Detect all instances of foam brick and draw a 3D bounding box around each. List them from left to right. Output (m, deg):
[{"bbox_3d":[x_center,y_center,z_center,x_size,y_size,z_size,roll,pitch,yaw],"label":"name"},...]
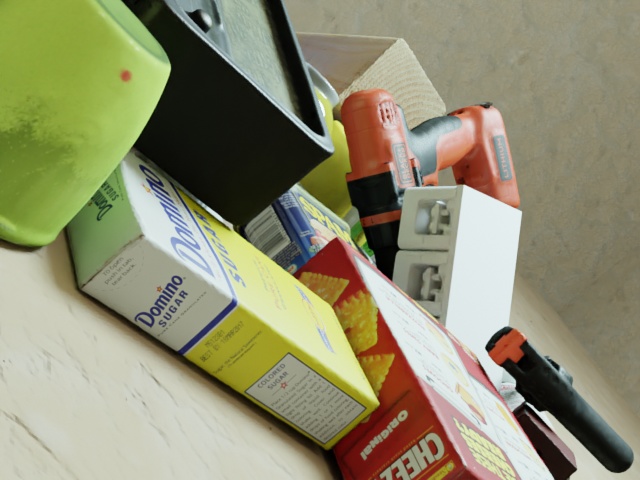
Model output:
[{"bbox_3d":[0.130,0.158,0.735,0.053,0.078,0.051,47,10,6],"label":"foam brick"}]

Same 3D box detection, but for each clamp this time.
[{"bbox_3d":[0.161,0.103,0.790,0.171,0.039,0.120,46,-6,-41],"label":"clamp"}]

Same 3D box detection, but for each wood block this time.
[{"bbox_3d":[0.016,-0.142,1.055,0.090,0.090,0.206,53,-16,-28],"label":"wood block"}]

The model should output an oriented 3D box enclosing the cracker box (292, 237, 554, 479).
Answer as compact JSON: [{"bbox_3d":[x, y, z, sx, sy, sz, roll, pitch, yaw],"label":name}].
[{"bbox_3d":[0.066,0.115,0.637,0.164,0.072,0.214,41,13,-34],"label":"cracker box"}]

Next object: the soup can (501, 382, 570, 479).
[{"bbox_3d":[0.155,0.163,0.854,0.068,0.068,0.102,46,9,-12],"label":"soup can"}]

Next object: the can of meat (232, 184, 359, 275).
[{"bbox_3d":[-0.004,0.019,0.751,0.102,0.057,0.084,37,18,-48],"label":"can of meat"}]

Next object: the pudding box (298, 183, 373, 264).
[{"bbox_3d":[-0.006,0.001,0.867,0.113,0.039,0.090,46,11,-5],"label":"pudding box"}]

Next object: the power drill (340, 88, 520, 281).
[{"bbox_3d":[0.100,-0.044,0.927,0.187,0.057,0.184,-14,93,-49],"label":"power drill"}]

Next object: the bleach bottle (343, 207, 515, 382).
[{"bbox_3d":[0.112,0.055,0.979,0.251,0.102,0.068,52,-3,20],"label":"bleach bottle"}]

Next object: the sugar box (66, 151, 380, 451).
[{"bbox_3d":[-0.049,0.029,0.541,0.176,0.048,0.093,42,11,-37],"label":"sugar box"}]
